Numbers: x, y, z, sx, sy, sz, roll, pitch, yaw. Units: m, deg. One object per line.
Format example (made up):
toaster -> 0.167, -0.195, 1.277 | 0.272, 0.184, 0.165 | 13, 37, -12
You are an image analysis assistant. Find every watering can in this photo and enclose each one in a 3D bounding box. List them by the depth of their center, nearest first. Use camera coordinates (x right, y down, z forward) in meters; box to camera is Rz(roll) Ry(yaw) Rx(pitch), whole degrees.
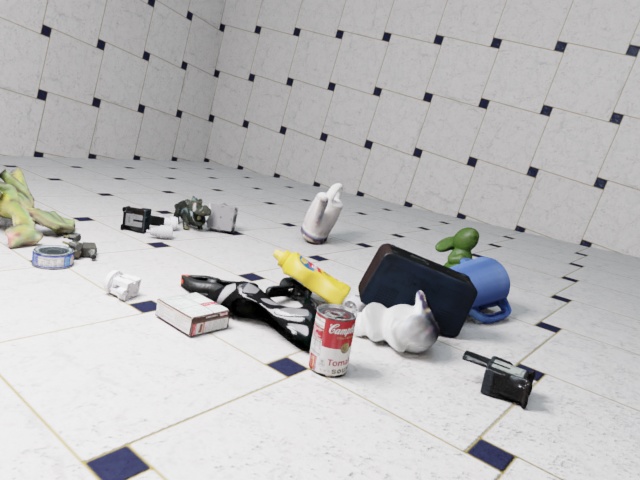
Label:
watering can -> 0.005, -0.088, 1.749 | 0.104, 0.222, 0.350 | 28, 15, 6

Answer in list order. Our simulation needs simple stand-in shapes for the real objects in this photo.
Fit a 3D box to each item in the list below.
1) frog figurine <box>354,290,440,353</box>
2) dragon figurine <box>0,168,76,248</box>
frog figurine -> 0.147, 0.171, 1.005 | 0.159, 0.121, 0.139 | -26, 17, 9
dragon figurine -> -0.780, -0.085, 1.396 | 0.240, 0.121, 0.417 | 38, 10, -22
